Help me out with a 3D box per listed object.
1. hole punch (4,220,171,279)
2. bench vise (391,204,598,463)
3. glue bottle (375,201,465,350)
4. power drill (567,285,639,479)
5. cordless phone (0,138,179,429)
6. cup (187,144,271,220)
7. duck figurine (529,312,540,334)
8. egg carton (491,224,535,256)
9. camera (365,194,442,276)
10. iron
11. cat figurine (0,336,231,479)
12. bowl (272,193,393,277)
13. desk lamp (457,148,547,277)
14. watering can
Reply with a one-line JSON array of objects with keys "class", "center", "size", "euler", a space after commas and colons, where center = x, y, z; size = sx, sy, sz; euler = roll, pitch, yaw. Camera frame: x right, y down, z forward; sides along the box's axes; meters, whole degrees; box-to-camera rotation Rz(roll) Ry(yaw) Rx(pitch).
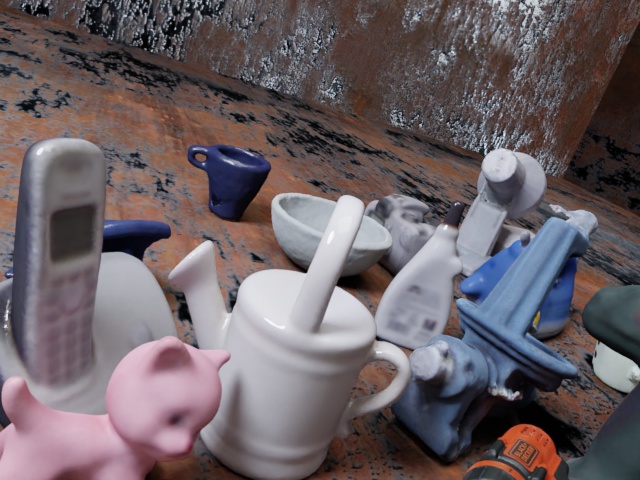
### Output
[{"class": "hole punch", "center": [-0.205, 0.007, 0.509], "size": [0.100, 0.091, 0.109], "euler": [31, 22, 30]}, {"class": "bench vise", "center": [0.166, 0.078, 0.487], "size": [0.121, 0.220, 0.208], "euler": [28, 20, 23]}, {"class": "glue bottle", "center": [0.120, 0.038, 0.625], "size": [0.078, 0.173, 0.037], "euler": [20, 19, 2]}, {"class": "power drill", "center": [0.290, 0.145, 0.445], "size": [0.076, 0.208, 0.228], "euler": [6, 23, -34]}, {"class": "cordless phone", "center": [-0.146, 0.023, 0.378], "size": [0.094, 0.185, 0.148], "euler": [25, 19, 14]}, {"class": "cup", "center": [-0.137, -0.081, 0.817], "size": [0.118, 0.095, 0.091], "euler": [14, 20, -18]}, {"class": "duck figurine", "center": [0.228, 0.109, 0.673], "size": [0.078, 0.086, 0.104], "euler": [14, 20, -17]}, {"class": "egg carton", "center": [0.382, 0.024, 1.089], "size": [0.107, 0.069, 0.150], "euler": [11, 21, -25]}, {"class": "camera", "center": [0.150, -0.009, 0.898], "size": [0.137, 0.101, 0.142], "euler": [8, 22, -31]}, {"class": "iron", "center": [0.324, 0.053, 0.837], "size": [0.259, 0.141, 0.118], "euler": [1, 27, -44]}, {"class": "cat figurine", "center": [-0.110, 0.096, 0.317], "size": [0.128, 0.118, 0.067], "euler": [8, 22, -31]}, {"class": "bowl", "center": [0.007, 0.003, 0.761], "size": [0.167, 0.075, 0.167], "euler": [18, 19, -6]}, {"class": "desk lamp", "center": [0.302, -0.057, 1.009], "size": [0.117, 0.213, 0.204], "euler": [30, 21, 27]}, {"class": "watering can", "center": [-0.020, 0.058, 0.397], "size": [0.173, 0.194, 0.100], "euler": [14, 20, -17]}]
